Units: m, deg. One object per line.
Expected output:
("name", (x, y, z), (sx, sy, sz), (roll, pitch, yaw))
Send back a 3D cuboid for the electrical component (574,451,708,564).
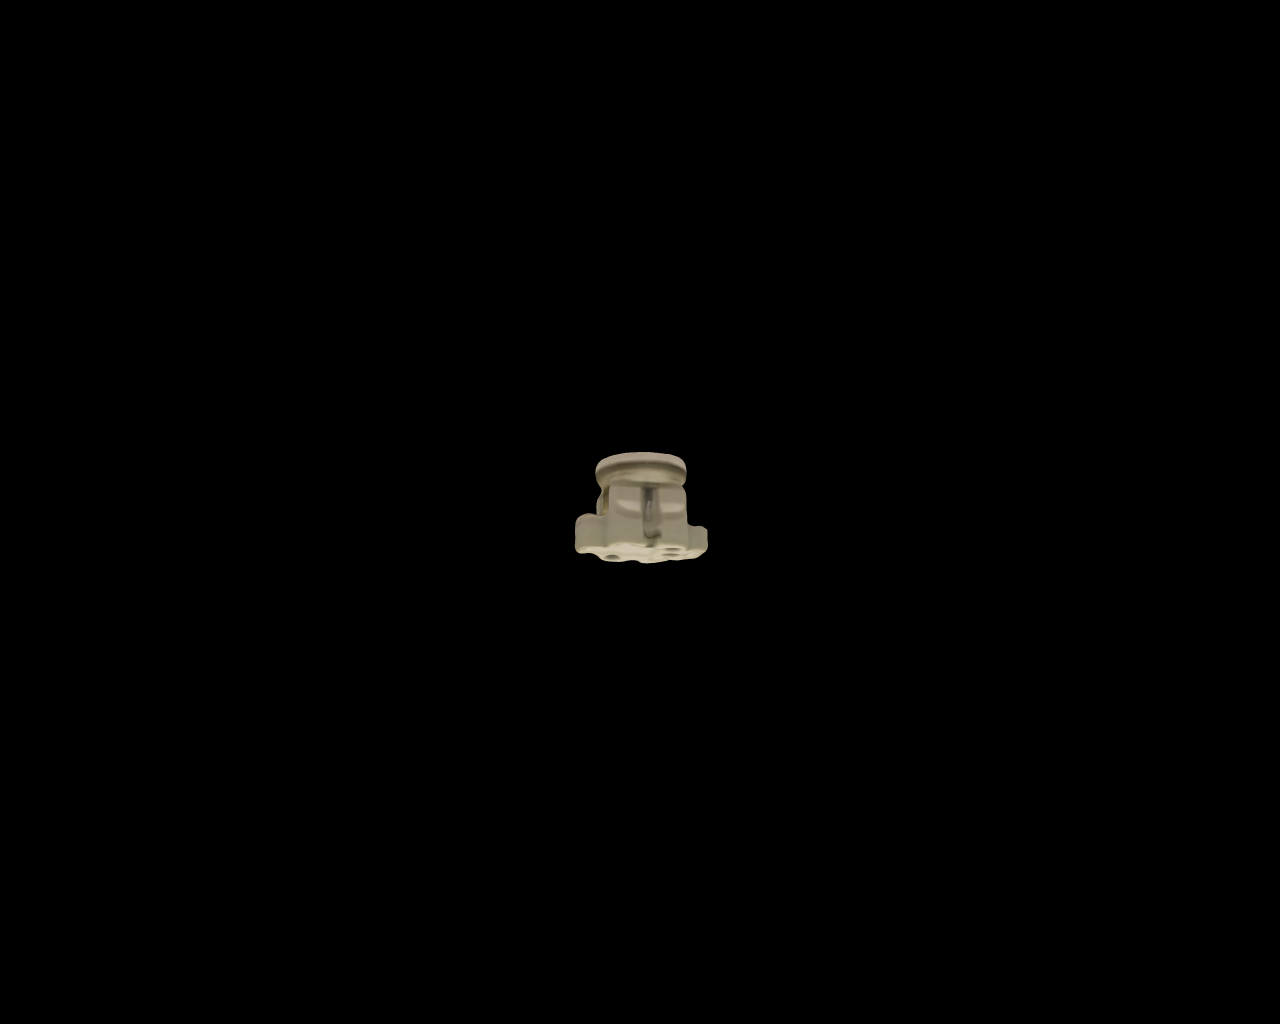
("electrical component", (0.001, -0.003, 0.650), (0.078, 0.057, 0.058), (4, -15, -14))
